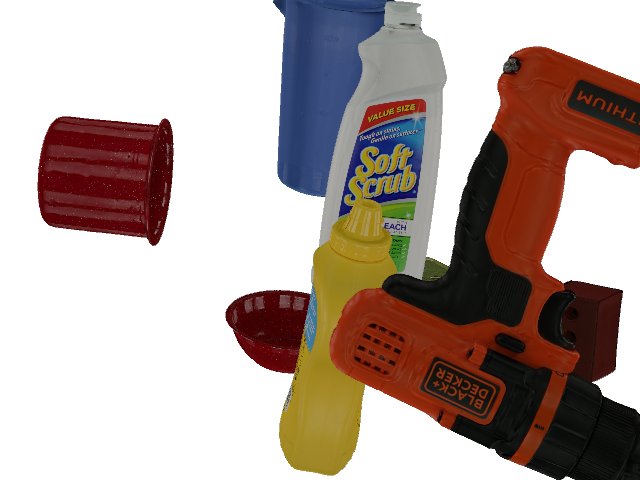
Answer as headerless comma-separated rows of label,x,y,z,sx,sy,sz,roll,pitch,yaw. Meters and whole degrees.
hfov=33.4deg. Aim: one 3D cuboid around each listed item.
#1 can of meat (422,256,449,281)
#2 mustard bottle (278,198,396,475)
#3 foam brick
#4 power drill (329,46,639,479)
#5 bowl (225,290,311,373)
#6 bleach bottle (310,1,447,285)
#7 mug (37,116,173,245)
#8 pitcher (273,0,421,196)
can of meat,0.116,0.072,1.145,0.057,0.084,0.102,-4,20,-35
mustard bottle,0.014,0.060,0.740,0.058,0.192,0.096,11,26,1
foam brick,0.234,0.081,0.957,0.053,0.078,0.051,12,17,37
power drill,0.118,0.017,0.506,0.184,0.188,0.057,24,7,5
bowl,-0.040,0.121,1.342,0.162,0.055,0.162,5,23,-2
bleach bottle,0.051,-0.078,0.918,0.102,0.251,0.068,6,18,5
mug,-0.155,-0.049,0.788,0.081,0.093,0.117,6,12,1
pitcher,0.022,-0.178,1.287,0.144,0.243,0.149,-7,28,-26
